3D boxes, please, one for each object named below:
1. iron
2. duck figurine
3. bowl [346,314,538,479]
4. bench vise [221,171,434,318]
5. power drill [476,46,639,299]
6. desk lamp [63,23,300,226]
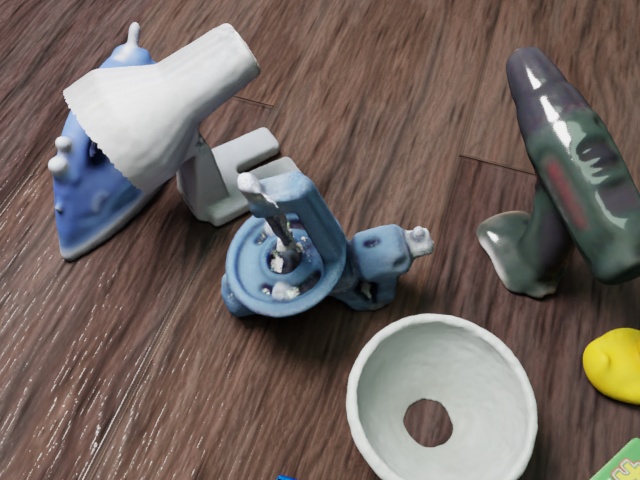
[{"bbox_3d":[-0.241,-0.116,0.645,0.118,0.141,0.258,15,60,9],"label":"iron"},{"bbox_3d":[0.314,0.111,0.547,0.104,0.086,0.077,-3,59,-2],"label":"duck figurine"},{"bbox_3d":[0.105,0.157,0.525,0.167,0.075,0.167,0,59,0],"label":"bowl"},{"bbox_3d":[0.000,-0.007,0.537,0.207,0.220,0.121,-23,62,-13],"label":"bench vise"},{"bbox_3d":[0.224,-0.042,0.566,0.076,0.208,0.229,-18,61,-10],"label":"power drill"},{"bbox_3d":[-0.132,-0.113,0.603,0.203,0.214,0.117,-29,63,-16],"label":"desk lamp"}]
